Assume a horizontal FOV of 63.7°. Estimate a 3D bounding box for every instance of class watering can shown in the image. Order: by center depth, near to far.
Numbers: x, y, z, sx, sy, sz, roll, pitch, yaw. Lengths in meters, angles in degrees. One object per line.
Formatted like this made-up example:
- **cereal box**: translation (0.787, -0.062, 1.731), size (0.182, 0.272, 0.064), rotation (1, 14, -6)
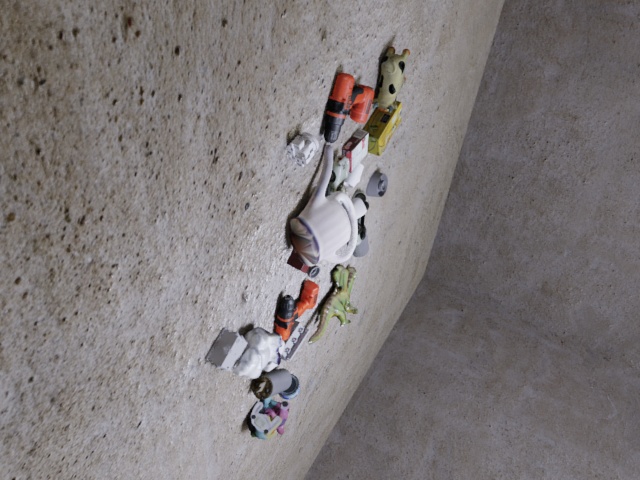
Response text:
- **watering can**: translation (0.004, -0.073, 1.443), size (0.227, 0.104, 0.341), rotation (-34, 119, -32)

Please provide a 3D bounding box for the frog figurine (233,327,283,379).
- **frog figurine**: translation (-0.186, 0.315, 1.398), size (0.161, 0.124, 0.134), rotation (-24, 151, -45)

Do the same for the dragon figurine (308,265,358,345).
- **dragon figurine**: translation (0.055, 0.214, 1.978), size (0.415, 0.122, 0.240), rotation (-32, 124, -61)
